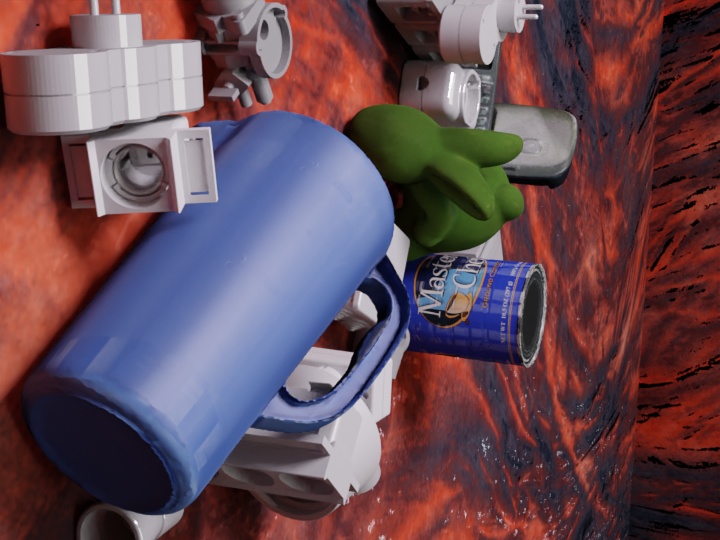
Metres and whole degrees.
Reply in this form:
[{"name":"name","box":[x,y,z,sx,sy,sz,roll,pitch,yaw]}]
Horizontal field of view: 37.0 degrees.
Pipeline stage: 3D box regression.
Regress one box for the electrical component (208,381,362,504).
[{"name":"electrical component","box":[-0.065,0.107,0.702,0.078,0.121,0.063,63,37,-53]}]

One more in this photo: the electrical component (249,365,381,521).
[{"name":"electrical component","box":[-0.046,0.130,0.778,0.060,0.108,0.108,-39,131,-52]}]

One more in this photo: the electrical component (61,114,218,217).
[{"name":"electrical component","box":[-0.120,-0.060,0.598,0.063,0.081,0.042,-89,176,-69]}]

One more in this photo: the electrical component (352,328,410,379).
[{"name":"electrical component","box":[0.023,0.062,1.003,0.079,0.043,0.077,24,74,-68]}]

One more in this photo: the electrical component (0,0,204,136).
[{"name":"electrical component","box":[-0.134,-0.117,0.569,0.138,0.052,0.073,-31,124,-62]}]

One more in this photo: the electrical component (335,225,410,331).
[{"name":"electrical component","box":[0.000,0.000,0.925,0.100,0.048,0.099,39,59,-64]}]

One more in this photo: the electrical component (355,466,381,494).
[{"name":"electrical component","box":[-0.011,0.156,0.946,0.081,0.043,0.043,75,31,-42]}]

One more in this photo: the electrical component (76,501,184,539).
[{"name":"electrical component","box":[-0.135,0.150,0.650,0.065,0.044,0.044,-26,119,-70]}]

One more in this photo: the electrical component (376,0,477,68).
[{"name":"electrical component","box":[0.067,-0.259,1.003,0.150,0.062,0.089,31,68,-66]}]

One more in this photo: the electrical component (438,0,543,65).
[{"name":"electrical component","box":[0.128,-0.233,0.974,0.138,0.074,0.052,-60,147,-43]}]

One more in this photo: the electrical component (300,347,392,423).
[{"name":"electrical component","box":[-0.027,0.093,0.838,0.076,0.083,0.047,-17,111,-66]}]

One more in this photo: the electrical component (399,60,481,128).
[{"name":"electrical component","box":[0.083,-0.171,1.067,0.095,0.059,0.053,20,77,-67]}]

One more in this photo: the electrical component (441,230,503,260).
[{"name":"electrical component","box":[0.118,-0.018,1.186,0.096,0.062,0.061,-60,147,-45]}]
